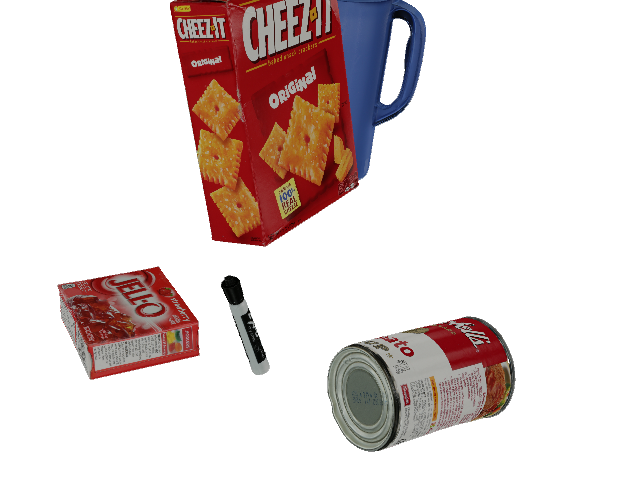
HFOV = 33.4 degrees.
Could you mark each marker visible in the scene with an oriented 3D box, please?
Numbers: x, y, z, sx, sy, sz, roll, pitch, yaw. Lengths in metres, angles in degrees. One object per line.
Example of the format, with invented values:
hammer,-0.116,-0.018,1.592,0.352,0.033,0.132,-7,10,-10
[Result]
marker,-0.075,0.084,1.061,0.020,0.121,0.020,-11,35,7

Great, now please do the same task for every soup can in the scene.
soup can,0.063,0.090,0.676,0.102,0.068,0.069,-9,5,-36

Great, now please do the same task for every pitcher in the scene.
pitcher,0.028,-0.194,1.311,0.144,0.243,0.149,-9,29,-27

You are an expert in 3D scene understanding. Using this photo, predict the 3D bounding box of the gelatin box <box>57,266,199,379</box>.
gelatin box,-0.128,0.052,0.707,0.073,0.030,0.089,-10,28,-22

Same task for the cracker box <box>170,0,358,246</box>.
cracker box,-0.041,-0.123,0.957,0.072,0.214,0.163,7,25,33
